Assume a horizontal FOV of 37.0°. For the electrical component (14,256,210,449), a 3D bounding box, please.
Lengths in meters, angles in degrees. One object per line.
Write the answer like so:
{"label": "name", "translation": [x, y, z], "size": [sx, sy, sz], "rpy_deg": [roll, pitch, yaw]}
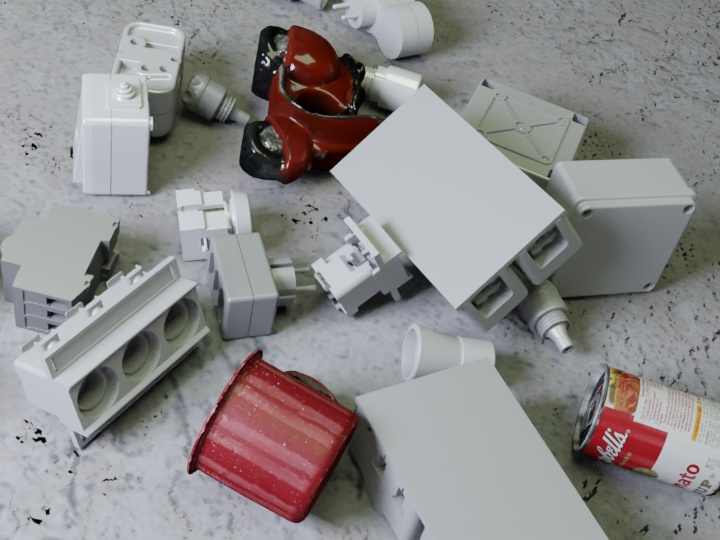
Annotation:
{"label": "electrical component", "translation": [-0.171, 0.052, 0.742], "size": [0.063, 0.078, 0.121], "rpy_deg": [16, 42, 32]}

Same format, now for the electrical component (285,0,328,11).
{"label": "electrical component", "translation": [-0.059, -0.294, 1.099], "size": [0.055, 0.045, 0.045], "rpy_deg": [18, 47, 3]}

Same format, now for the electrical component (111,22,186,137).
{"label": "electrical component", "translation": [-0.185, -0.163, 0.939], "size": [0.054, 0.059, 0.095], "rpy_deg": [8, 47, -7]}

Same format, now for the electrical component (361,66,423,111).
{"label": "electrical component", "translation": [0.024, -0.173, 1.012], "size": [0.078, 0.040, 0.040], "rpy_deg": [18, 47, 2]}

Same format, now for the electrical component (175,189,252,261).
{"label": "electrical component", "translation": [-0.115, -0.038, 0.852], "size": [0.055, 0.048, 0.066], "rpy_deg": [-6, 50, -9]}

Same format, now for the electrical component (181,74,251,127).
{"label": "electrical component", "translation": [-0.127, -0.148, 0.958], "size": [0.061, 0.035, 0.035], "rpy_deg": [29, 45, -14]}

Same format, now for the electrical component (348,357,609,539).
{"label": "electrical component", "translation": [0.079, 0.159, 0.708], "size": [0.105, 0.060, 0.186], "rpy_deg": [-14, 53, -24]}

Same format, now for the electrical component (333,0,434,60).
{"label": "electrical component", "translation": [0.009, -0.264, 1.083], "size": [0.074, 0.052, 0.138], "rpy_deg": [-16, 54, -26]}

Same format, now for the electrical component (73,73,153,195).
{"label": "electrical component", "translation": [-0.200, -0.113, 0.864], "size": [0.061, 0.096, 0.061], "rpy_deg": [0, 48, -14]}

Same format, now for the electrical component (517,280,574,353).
{"label": "electrical component", "translation": [0.150, 0.039, 0.853], "size": [0.035, 0.035, 0.061], "rpy_deg": [-11, 54, -23]}

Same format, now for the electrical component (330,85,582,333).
{"label": "electrical component", "translation": [0.074, -0.049, 0.850], "size": [0.105, 0.060, 0.186], "rpy_deg": [-42, 51, 3]}

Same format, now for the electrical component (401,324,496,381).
{"label": "electrical component", "translation": [0.068, 0.066, 0.805], "size": [0.065, 0.044, 0.044], "rpy_deg": [9, 47, -13]}

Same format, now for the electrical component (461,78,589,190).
{"label": "electrical component", "translation": [0.138, -0.108, 0.969], "size": [0.109, 0.056, 0.108], "rpy_deg": [23, 47, 8]}

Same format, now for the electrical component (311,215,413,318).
{"label": "electrical component", "translation": [0.000, 0.000, 0.826], "size": [0.064, 0.081, 0.042], "rpy_deg": [-37, 61, -5]}

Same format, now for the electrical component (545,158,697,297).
{"label": "electrical component", "translation": [0.202, -0.034, 0.882], "size": [0.109, 0.108, 0.056], "rpy_deg": [-3, 47, -17]}

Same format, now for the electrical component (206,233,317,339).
{"label": "electrical component", "translation": [-0.072, 0.010, 0.817], "size": [0.077, 0.047, 0.065], "rpy_deg": [-6, 50, -18]}
